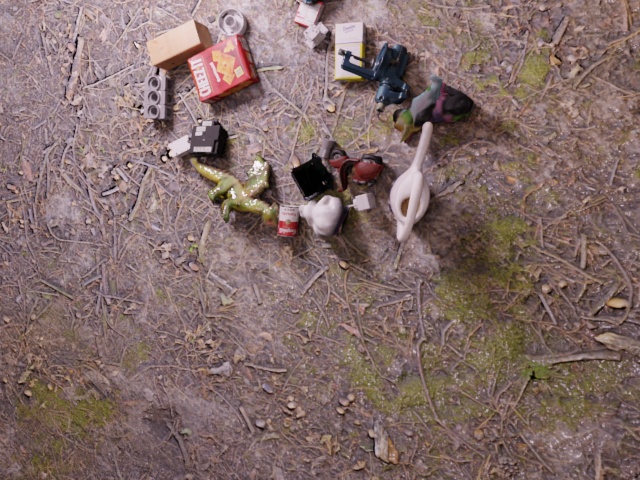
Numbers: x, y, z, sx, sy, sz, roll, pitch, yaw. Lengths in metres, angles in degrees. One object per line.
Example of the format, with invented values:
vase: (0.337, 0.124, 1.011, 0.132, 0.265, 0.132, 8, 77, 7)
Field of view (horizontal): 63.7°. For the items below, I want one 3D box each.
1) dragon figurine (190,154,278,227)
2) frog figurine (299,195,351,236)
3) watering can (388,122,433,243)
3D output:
dragon figurine: (-0.277, -0.199, 1.785, 0.243, 0.121, 0.415, -34, 72, 1)
frog figurine: (0.005, -0.084, 1.666, 0.160, 0.125, 0.134, 20, 121, 6)
watering can: (0.273, -0.166, 1.510, 0.104, 0.226, 0.346, 11, 97, -1)
